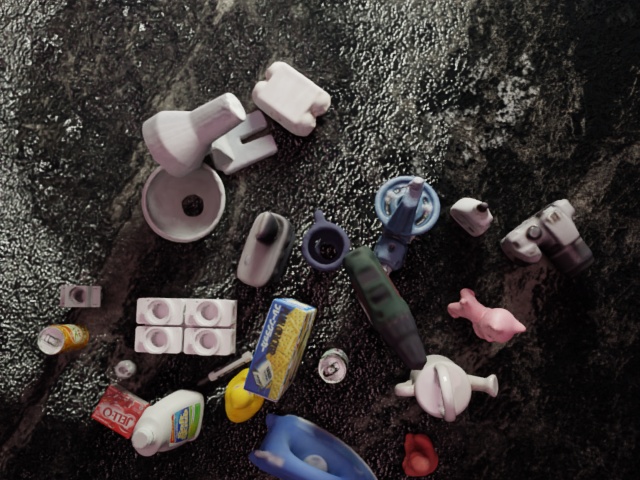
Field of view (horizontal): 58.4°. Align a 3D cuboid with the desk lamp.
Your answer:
[{"bbox_3d":[-0.203,-0.198,1.082,0.203,0.213,0.118,-25,83,1],"label":"desk lamp"}]

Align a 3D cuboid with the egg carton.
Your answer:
[{"bbox_3d":[-0.059,-0.283,1.153,0.150,0.069,0.107,36,88,6],"label":"egg carton"}]

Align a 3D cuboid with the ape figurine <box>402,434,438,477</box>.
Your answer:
[{"bbox_3d":[0.185,0.407,1.062,0.076,0.092,0.078,41,88,7],"label":"ape figurine"}]

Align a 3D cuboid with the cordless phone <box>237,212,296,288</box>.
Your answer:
[{"bbox_3d":[-0.111,0.015,1.070,0.094,0.185,0.148,17,86,5],"label":"cordless phone"}]

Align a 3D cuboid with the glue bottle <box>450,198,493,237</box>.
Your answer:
[{"bbox_3d":[0.287,-0.049,1.057,0.037,0.173,0.078,-43,83,-1],"label":"glue bottle"}]

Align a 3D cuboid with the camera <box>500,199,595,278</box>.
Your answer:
[{"bbox_3d":[0.440,0.011,1.079,0.143,0.101,0.137,-36,83,0],"label":"camera"}]

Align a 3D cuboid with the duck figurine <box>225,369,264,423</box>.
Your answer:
[{"bbox_3d":[-0.149,0.302,1.095,0.077,0.086,0.105,22,86,6],"label":"duck figurine"}]

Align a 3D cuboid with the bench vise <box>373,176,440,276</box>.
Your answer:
[{"bbox_3d":[0.159,-0.029,1.040,0.121,0.220,0.207,3,85,4],"label":"bench vise"}]

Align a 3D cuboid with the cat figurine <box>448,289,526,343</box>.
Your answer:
[{"bbox_3d":[0.309,0.146,1.065,0.127,0.118,0.067,35,88,6],"label":"cat figurine"}]

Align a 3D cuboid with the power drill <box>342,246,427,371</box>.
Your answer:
[{"bbox_3d":[0.118,0.121,1.034,0.075,0.208,0.229,-31,83,1],"label":"power drill"}]

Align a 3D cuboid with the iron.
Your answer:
[{"bbox_3d":[-0.004,0.421,1.047,0.258,0.141,0.119,23,86,6],"label":"iron"}]

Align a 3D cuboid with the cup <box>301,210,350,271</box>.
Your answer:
[{"bbox_3d":[0.010,0.004,1.109,0.091,0.095,0.118,-14,84,2],"label":"cup"}]

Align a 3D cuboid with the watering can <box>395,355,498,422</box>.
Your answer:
[{"bbox_3d":[0.225,0.262,1.021,0.173,0.194,0.101,-27,83,1],"label":"watering can"}]

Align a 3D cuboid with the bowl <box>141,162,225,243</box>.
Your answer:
[{"bbox_3d":[-0.263,-0.076,1.144,0.167,0.075,0.167,0,85,4],"label":"bowl"}]
